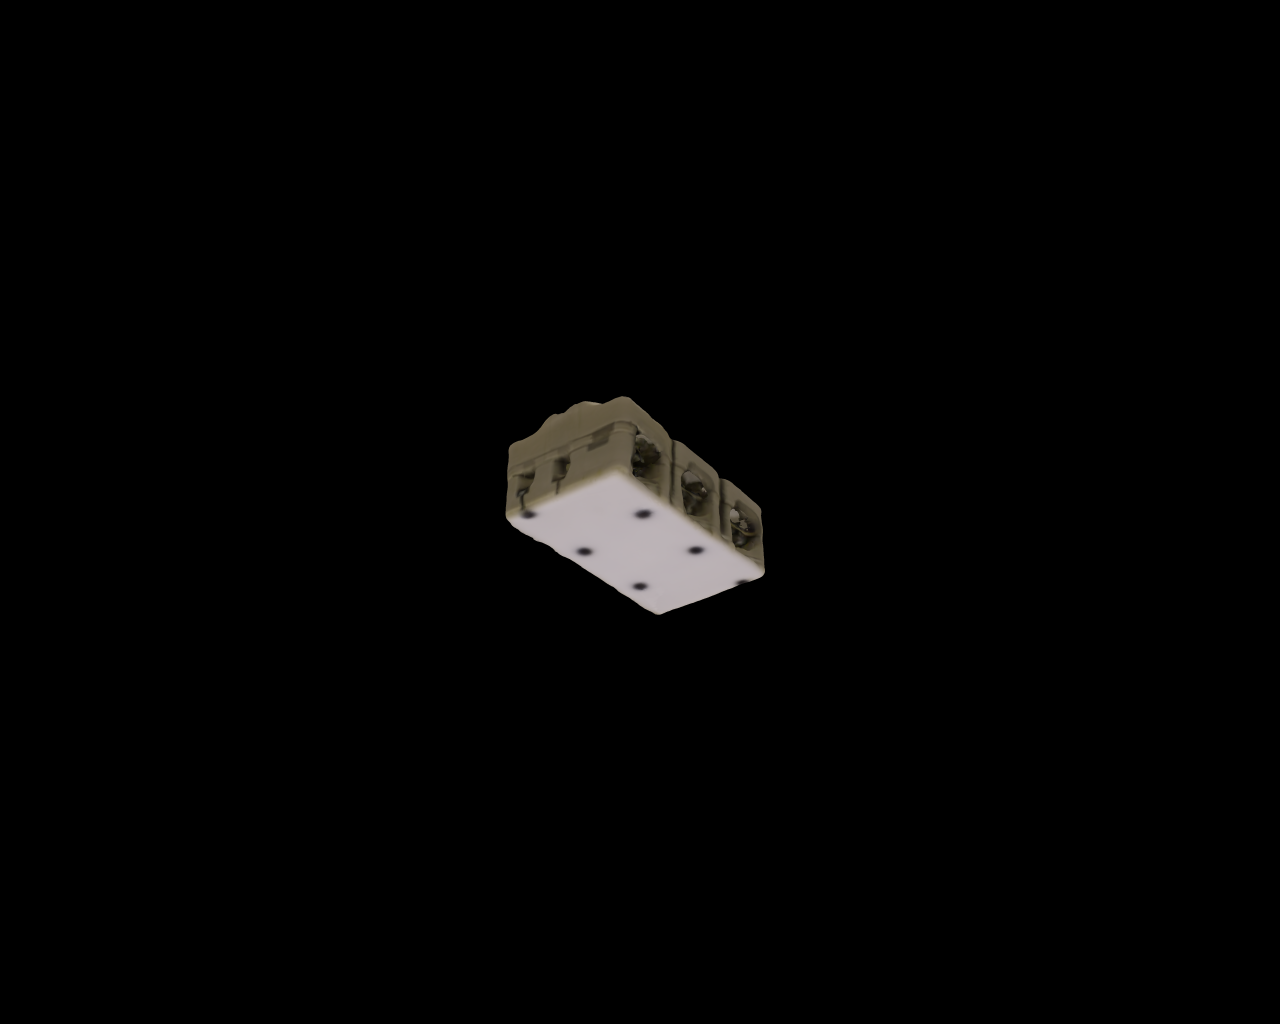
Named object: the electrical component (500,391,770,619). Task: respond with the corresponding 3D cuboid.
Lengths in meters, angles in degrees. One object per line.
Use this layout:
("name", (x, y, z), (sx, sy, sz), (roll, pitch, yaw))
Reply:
("electrical component", (0.001, -0.003, 0.650), (0.089, 0.062, 0.150), (-22, -39, 30))
